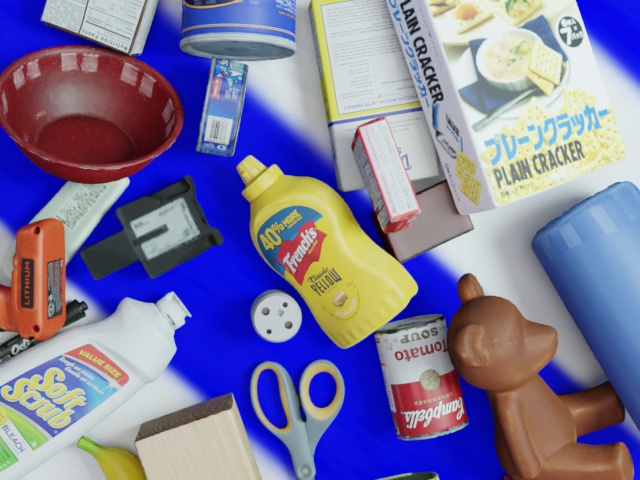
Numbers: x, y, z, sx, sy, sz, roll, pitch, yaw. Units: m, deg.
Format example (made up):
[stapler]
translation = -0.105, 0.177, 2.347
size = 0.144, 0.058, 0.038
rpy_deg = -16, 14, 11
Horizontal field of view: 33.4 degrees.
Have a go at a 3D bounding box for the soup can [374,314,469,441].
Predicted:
[soup can]
translation = 0.092, 0.124, 0.974
size = 0.068, 0.068, 0.102
rpy_deg = -13, 91, -4

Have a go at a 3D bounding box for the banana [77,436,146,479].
[banana]
translation = -0.179, 0.274, 0.972
size = 0.070, 0.037, 0.198
rpy_deg = -3, 90, 11

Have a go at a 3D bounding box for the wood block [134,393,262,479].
[wood block]
translation = -0.086, 0.252, 0.950
size = 0.091, 0.090, 0.206
rpy_deg = -19, 93, -4

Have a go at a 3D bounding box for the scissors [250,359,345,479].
[scissors]
translation = 0.001, 0.199, 0.993
size = 0.096, 0.016, 0.202
rpy_deg = -25, 93, -3

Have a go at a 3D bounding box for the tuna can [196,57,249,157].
[tuna can]
translation = -0.087, -0.117, 0.948
size = 0.033, 0.086, 0.086
rpy_deg = 10, 90, -7

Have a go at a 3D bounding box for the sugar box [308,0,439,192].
[sugar box]
translation = 0.049, -0.137, 0.979
size = 0.093, 0.048, 0.176
rpy_deg = -9, 95, -4

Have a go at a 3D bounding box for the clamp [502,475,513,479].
[clamp]
translation = 0.167, 0.329, 0.997
size = 0.164, 0.036, 0.210
rpy_deg = -5, 91, -5

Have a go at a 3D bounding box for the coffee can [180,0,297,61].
[coffee can]
translation = -0.070, -0.236, 0.939
size = 0.102, 0.103, 0.140
rpy_deg = 1, 90, -5

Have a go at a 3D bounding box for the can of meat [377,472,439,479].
[can of meat]
translation = 0.068, 0.264, 0.979
size = 0.102, 0.057, 0.084
rpy_deg = -11, 89, -5

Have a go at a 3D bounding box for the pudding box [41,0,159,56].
[pudding box]
translation = -0.187, -0.230, 0.946
size = 0.090, 0.039, 0.113
rpy_deg = 22, 106, 2

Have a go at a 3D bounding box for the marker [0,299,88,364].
[marker]
translation = -0.265, 0.089, 0.969
size = 0.121, 0.020, 0.020
rpy_deg = -31, 93, -3

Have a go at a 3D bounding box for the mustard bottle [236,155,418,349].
[mustard bottle]
translation = -0.006, 0.001, 0.958
size = 0.191, 0.058, 0.096
rpy_deg = 49, 128, -2

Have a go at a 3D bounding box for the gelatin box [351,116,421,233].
[gelatin box]
translation = 0.057, -0.054, 0.916
size = 0.030, 0.073, 0.089
rpy_deg = -20, 83, -4

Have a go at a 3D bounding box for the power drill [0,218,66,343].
[power drill]
translation = -0.318, 0.017, 0.929
size = 0.188, 0.057, 0.184
rpy_deg = 1, 98, 10

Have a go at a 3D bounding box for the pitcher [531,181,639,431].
[pitcher]
translation = 0.304, 0.069, 0.952
size = 0.145, 0.149, 0.243
rpy_deg = -34, 80, 17

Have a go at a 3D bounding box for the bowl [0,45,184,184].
[bowl]
translation = -0.202, -0.100, 0.930
size = 0.162, 0.055, 0.162
rpy_deg = 9, 46, -10

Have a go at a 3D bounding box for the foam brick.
[foam brick]
translation = 0.092, -0.017, 0.980
size = 0.078, 0.053, 0.051
rpy_deg = -25, 93, -5

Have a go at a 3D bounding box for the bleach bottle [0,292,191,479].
[bleach bottle]
translation = -0.230, 0.124, 0.952
size = 0.250, 0.068, 0.102
rpy_deg = -36, 93, -5
